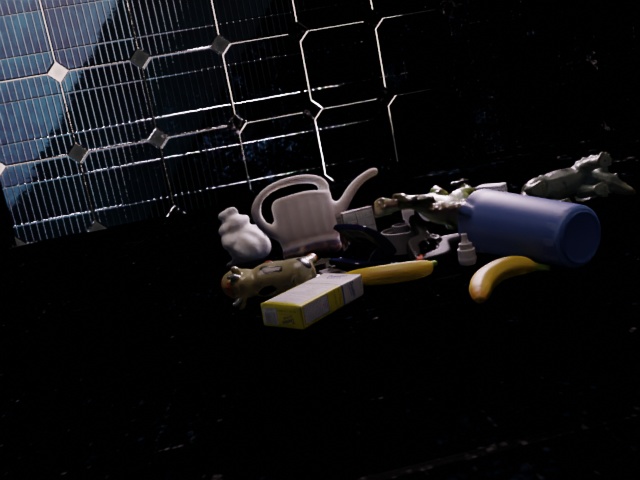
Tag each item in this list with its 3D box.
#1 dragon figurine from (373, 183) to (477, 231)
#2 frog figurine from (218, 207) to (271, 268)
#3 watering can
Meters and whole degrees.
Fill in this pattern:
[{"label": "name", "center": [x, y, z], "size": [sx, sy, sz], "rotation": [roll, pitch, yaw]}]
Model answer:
[{"label": "dragon figurine", "center": [0.289, -0.079, 1.213], "size": [0.243, 0.122, 0.409], "rotation": [-2, 0, -38]}, {"label": "frog figurine", "center": [-0.203, -0.012, 1.384], "size": [0.138, 0.158, 0.123], "rotation": [-16, 12, -32]}, {"label": "watering can", "center": [0.004, -0.066, 1.315], "size": [0.348, 0.226, 0.103], "rotation": [-12, -10, -8]}]
